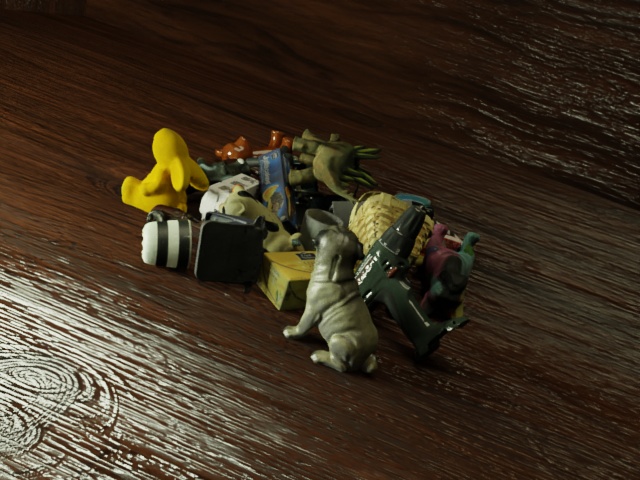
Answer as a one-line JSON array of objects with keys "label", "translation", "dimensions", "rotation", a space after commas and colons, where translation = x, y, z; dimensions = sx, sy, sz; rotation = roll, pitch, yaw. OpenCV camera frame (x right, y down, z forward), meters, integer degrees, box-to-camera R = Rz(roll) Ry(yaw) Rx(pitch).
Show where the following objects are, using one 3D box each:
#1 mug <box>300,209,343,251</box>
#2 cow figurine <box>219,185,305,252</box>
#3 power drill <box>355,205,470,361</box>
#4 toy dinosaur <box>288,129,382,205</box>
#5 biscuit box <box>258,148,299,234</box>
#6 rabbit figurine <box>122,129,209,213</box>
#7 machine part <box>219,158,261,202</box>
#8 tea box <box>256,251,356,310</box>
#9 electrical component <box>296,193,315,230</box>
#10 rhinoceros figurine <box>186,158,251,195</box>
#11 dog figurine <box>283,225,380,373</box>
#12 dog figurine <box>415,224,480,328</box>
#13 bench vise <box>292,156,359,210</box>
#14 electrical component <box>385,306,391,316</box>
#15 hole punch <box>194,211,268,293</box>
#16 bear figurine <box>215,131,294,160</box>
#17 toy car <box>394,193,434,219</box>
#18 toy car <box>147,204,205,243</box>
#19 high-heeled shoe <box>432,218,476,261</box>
[{"label": "mug", "translation": [-0.002, -0.003, 1.115], "dimensions": [0.081, 0.107, 0.109], "rotation": [28, 21, 19]}, {"label": "cow figurine", "translation": [-0.106, -0.019, 1.048], "dimensions": [0.195, 0.085, 0.127], "rotation": [42, 3, -16]}, {"label": "power drill", "translation": [0.154, 0.084, 0.913], "dimensions": [0.207, 0.232, 0.086], "rotation": [47, 18, 17]}, {"label": "toy dinosaur", "translation": [0.034, -0.168, 1.181], "dimensions": [0.199, 0.104, 0.471], "rotation": [6, 26, 4]}, {"label": "biscuit box", "translation": [-0.094, -0.104, 1.192], "dimensions": [0.062, 0.059, 0.203], "rotation": [49, 27, -56]}, {"label": "rabbit figurine", "translation": [-0.316, -0.138, 1.105], "dimensions": [0.163, 0.173, 0.122], "rotation": [26, 20, 28]}, {"label": "machine part", "translation": [-0.185, -0.159, 1.397], "dimensions": [0.179, 0.056, 0.179], "rotation": [15, 22, -6]}, {"label": "tea box", "translation": [-0.019, 0.071, 0.986], "dimensions": [0.169, 0.068, 0.098], "rotation": [-3, 31, -38]}, {"label": "electrical component", "translation": [-0.058, -0.063, 1.216], "dimensions": [0.078, 0.102, 0.045], "rotation": [24, -15, 8]}, {"label": "rhinoceros figurine", "translation": [-0.252, -0.151, 1.248], "dimensions": [0.190, 0.073, 0.112], "rotation": [-17, 21, -37]}, {"label": "dog figurine", "translation": [0.045, 0.091, 0.832], "dimensions": [0.172, 0.190, 0.121], "rotation": [27, 24, 16]}, {"label": "dog figurine", "translation": [0.256, 0.085, 1.128], "dimensions": [0.108, 0.191, 0.219], "rotation": [20, 57, -3]}, {"label": "bench vise", "translation": [-0.028, -0.129, 1.334], "dimensions": [0.224, 0.128, 0.241], "rotation": [-6, 46, -5]}, {"label": "electrical component", "translation": [0.158, 0.135, 1.029], "dimensions": [0.063, 0.021, 0.094], "rotation": [-2, 31, -38]}, {"label": "hole punch", "translation": [-0.158, 0.013, 0.944], "dimensions": [0.116, 0.142, 0.092], "rotation": [8, 11, -17]}, {"label": "bear figurine", "translation": [-0.186, -0.256, 1.527], "dimensions": [0.196, 0.131, 0.120], "rotation": [11, 19, -31]}, {"label": "toy car", "translation": [0.214, -0.026, 1.315], "dimensions": [0.109, 0.161, 0.103], "rotation": [9, -14, 5]}, {"label": "toy car", "translation": [-0.235, -0.020, 1.035], "dimensions": [0.202, 0.053, 0.089], "rotation": [21, 8, 11]}, {"label": "high-heeled shoe", "translation": [0.303, -0.014, 1.411], "dimensions": [0.145, 0.086, 0.249], "rotation": [17, 22, -24]}]
